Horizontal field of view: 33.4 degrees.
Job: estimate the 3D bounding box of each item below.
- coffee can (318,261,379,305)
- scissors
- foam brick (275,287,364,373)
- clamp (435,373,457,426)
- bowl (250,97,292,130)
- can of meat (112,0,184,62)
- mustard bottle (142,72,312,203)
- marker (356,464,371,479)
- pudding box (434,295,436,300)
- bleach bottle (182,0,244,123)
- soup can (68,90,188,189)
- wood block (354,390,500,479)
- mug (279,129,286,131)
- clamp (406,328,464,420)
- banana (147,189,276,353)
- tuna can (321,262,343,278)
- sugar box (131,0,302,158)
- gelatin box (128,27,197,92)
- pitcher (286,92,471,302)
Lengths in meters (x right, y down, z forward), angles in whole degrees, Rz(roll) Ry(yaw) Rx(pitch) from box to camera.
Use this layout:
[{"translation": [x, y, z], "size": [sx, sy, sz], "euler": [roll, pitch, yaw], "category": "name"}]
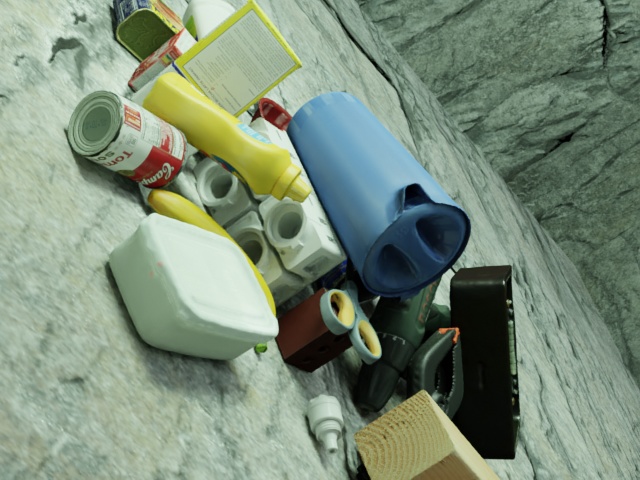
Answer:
[{"translation": [0.030, 0.002, 1.377], "size": [0.102, 0.103, 0.140], "euler": [29, 30, -55], "category": "coffee can"}, {"translation": [0.042, 0.072, 1.145], "size": [0.096, 0.016, 0.201], "euler": [53, 18, -3], "category": "scissors"}, {"translation": [-0.003, 0.097, 1.141], "size": [0.052, 0.078, 0.051], "euler": [30, 30, -51], "category": "foam brick"}, {"translation": [0.153, 0.240, 1.333], "size": [0.171, 0.039, 0.120], "euler": [44, 52, -62], "category": "clamp"}, {"translation": [-0.051, -0.115, 1.465], "size": [0.162, 0.055, 0.162], "euler": [48, 17, -21], "category": "bowl"}, {"translation": [-0.207, -0.260, 1.317], "size": [0.102, 0.057, 0.084], "euler": [42, 18, -39], "category": "can of meat"}, {"translation": [-0.091, -0.100, 1.117], "size": [0.191, 0.058, 0.096], "euler": [34, 0, 3], "category": "mustard bottle"}, {"translation": [0.076, 0.283, 1.099], "size": [0.121, 0.020, 0.020], "euler": [55, 16, -1], "category": "marker"}, {"translation": [0.095, 0.051, 1.464], "size": [0.089, 0.114, 0.039], "euler": [21, 79, -61], "category": "pudding box"}, {"translation": [-0.131, -0.196, 1.324], "size": [0.068, 0.103, 0.251], "euler": [11, 38, -24], "category": "bleach bottle"}, {"translation": [-0.185, -0.096, 1.033], "size": [0.102, 0.069, 0.068], "euler": [28, 31, -56], "category": "soup can"}, {"translation": [0.132, 0.261, 1.115], "size": [0.206, 0.091, 0.090], "euler": [51, 8, -38], "category": "wood block"}, {"translation": [-0.061, -0.086, 1.332], "size": [0.093, 0.082, 0.117], "euler": [59, 17, 13], "category": "mug"}, {"translation": [0.118, 0.191, 1.216], "size": [0.164, 0.036, 0.210], "euler": [35, 59, -42], "category": "clamp"}, {"translation": [-0.101, 0.021, 1.090], "size": [0.198, 0.037, 0.069], "euler": [53, 15, -6], "category": "banana"}, {"translation": [-0.009, 0.002, 1.300], "size": [0.033, 0.086, 0.086], "euler": [22, 37, -58], "category": "tuna can"}, {"translation": [-0.115, -0.178, 1.191], "size": [0.093, 0.176, 0.048], "euler": [51, 6, -16], "category": "sugar box"}, {"translation": [-0.183, -0.208, 1.249], "size": [0.030, 0.073, 0.089], "euler": [49, 18, -18], "category": "gelatin box"}, {"translation": [0.055, -0.053, 1.216], "size": [0.144, 0.149, 0.243], "euler": [19, 28, -44], "category": "pitcher"}]
